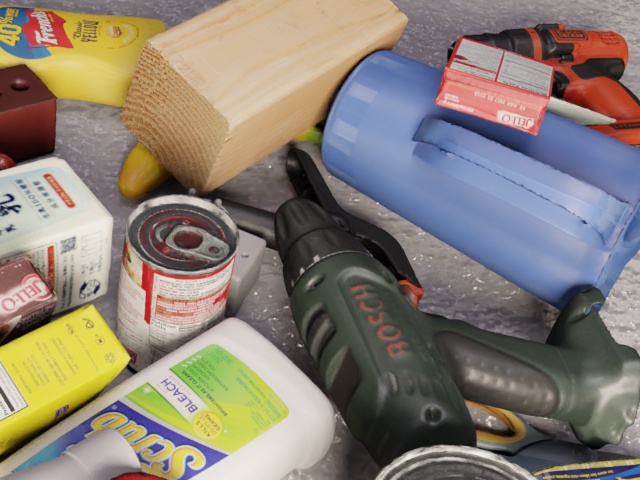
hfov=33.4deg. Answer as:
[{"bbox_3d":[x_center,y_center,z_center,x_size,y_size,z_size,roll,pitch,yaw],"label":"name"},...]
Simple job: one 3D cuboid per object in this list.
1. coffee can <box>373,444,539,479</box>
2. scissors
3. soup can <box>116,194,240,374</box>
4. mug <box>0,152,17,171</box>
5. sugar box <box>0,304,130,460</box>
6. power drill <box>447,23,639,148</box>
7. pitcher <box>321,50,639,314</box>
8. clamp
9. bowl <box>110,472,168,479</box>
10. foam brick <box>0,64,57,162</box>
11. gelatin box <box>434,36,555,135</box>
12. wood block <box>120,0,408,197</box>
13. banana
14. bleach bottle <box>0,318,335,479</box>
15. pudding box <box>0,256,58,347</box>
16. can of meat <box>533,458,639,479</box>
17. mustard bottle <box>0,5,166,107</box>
[{"bbox_3d":[0.053,0.181,0.508,0.102,0.140,0.103,8,42,-7],"label":"coffee can"},{"bbox_3d":[0.153,0.149,0.666,0.202,0.016,0.096,20,43,6],"label":"scissors"},{"bbox_3d":[-0.090,0.032,0.661,0.068,0.102,0.068,8,41,-7],"label":"soup can"},{"bbox_3d":[-0.258,-0.046,0.715,0.117,0.082,0.093,11,41,-3],"label":"mug"},{"bbox_3d":[-0.192,0.101,0.560,0.175,0.093,0.048,-32,81,-38],"label":"sugar box"},{"bbox_3d":[0.225,-0.130,0.965,0.184,0.057,0.188,-5,46,-17],"label":"power drill"},{"bbox_3d":[0.122,-0.050,0.788,0.243,0.149,0.144,29,47,20],"label":"pitcher"},{"bbox_3d":[-0.005,0.001,0.768,0.120,0.039,0.172,-27,56,-35],"label":"clamp"},{"bbox_3d":[-0.073,0.191,0.488,0.162,0.055,0.162,51,14,-19],"label":"bowl"},{"bbox_3d":[-0.242,-0.089,0.791,0.078,0.051,0.053,-23,53,-35],"label":"foam brick"},{"bbox_3d":[0.123,-0.108,0.744,0.073,0.030,0.089,18,28,6],"label":"gelatin box"},{"bbox_3d":[-0.039,-0.130,0.811,0.090,0.091,0.205,45,51,11],"label":"wood block"},{"bbox_3d":[-0.079,-0.082,0.840,0.197,0.037,0.070,-18,48,-31],"label":"banana"},{"bbox_3d":[-0.112,0.139,0.569,0.103,0.068,0.250,41,50,22],"label":"bleach bottle"},{"bbox_3d":[-0.208,0.065,0.597,0.113,0.090,0.039,-27,69,-37],"label":"pudding box"},{"bbox_3d":[0.166,0.175,0.611,0.102,0.057,0.084,0,41,-18],"label":"can of meat"},{"bbox_3d":[-0.222,-0.152,0.861,0.191,0.058,0.096,4,42,-11],"label":"mustard bottle"}]
